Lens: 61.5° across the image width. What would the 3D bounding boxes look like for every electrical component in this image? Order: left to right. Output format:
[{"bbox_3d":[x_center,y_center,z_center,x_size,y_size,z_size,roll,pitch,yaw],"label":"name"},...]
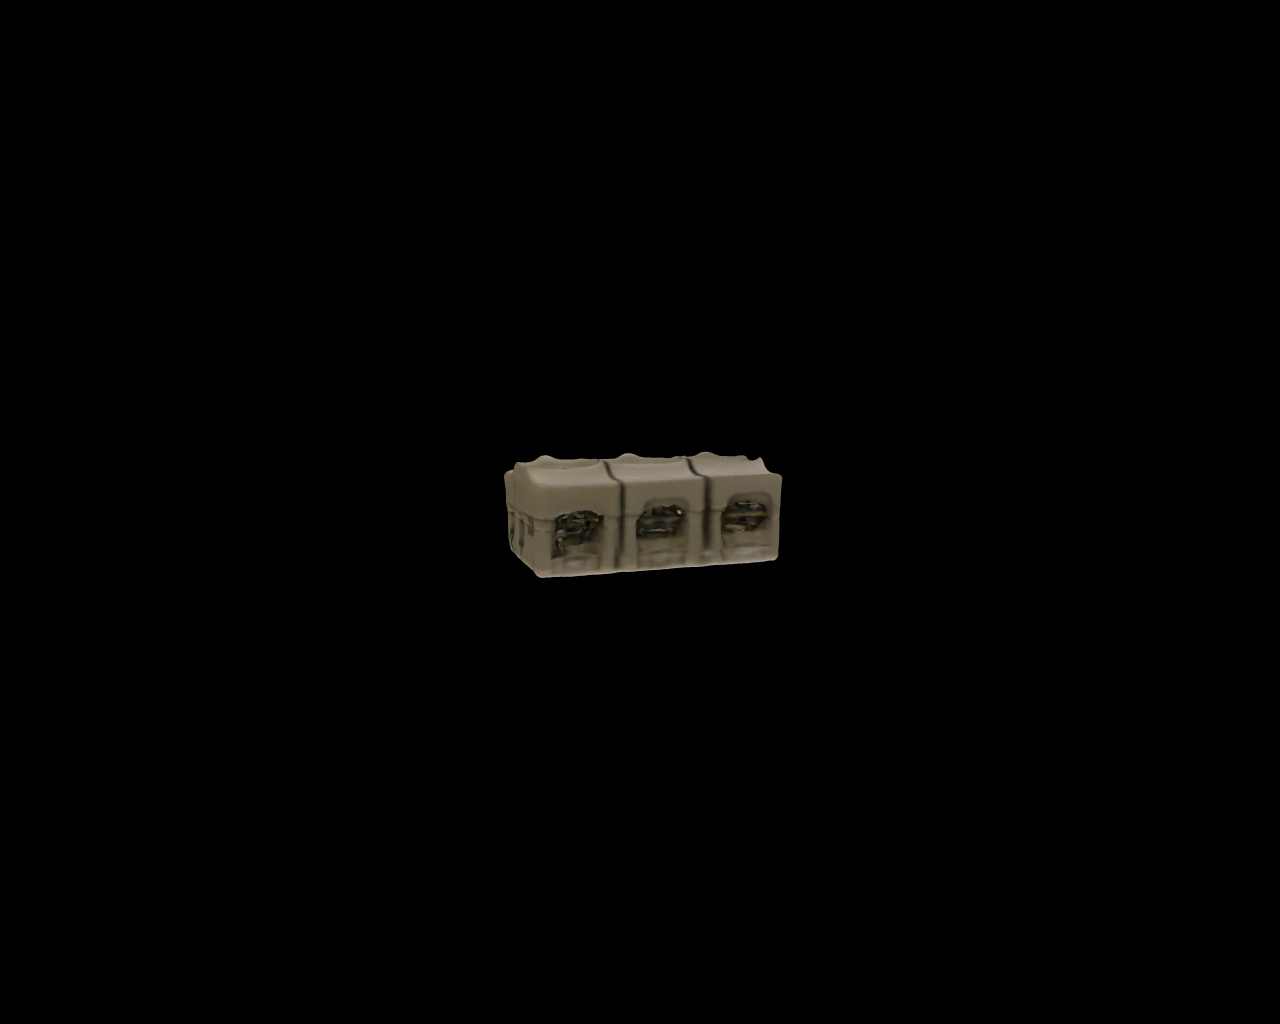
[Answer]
[{"bbox_3d":[0.001,-0.003,0.650,0.150,0.061,0.089,-2,8,-18],"label":"electrical component"}]
